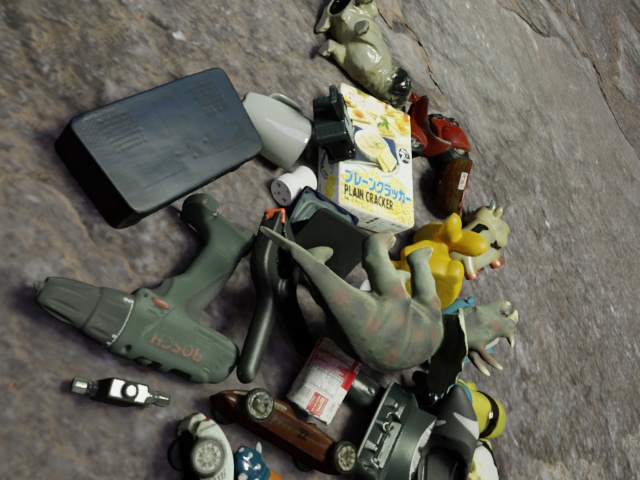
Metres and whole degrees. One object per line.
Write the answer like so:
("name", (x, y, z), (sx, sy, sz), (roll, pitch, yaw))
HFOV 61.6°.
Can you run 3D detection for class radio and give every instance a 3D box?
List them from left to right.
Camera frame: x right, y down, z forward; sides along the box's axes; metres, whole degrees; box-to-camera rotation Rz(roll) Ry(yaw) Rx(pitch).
("radio", (-0.187, -0.118, 0.670), (0.229, 0.073, 0.131), (-38, 100, -40))

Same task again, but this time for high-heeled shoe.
("high-heeled shoe", (0.167, 0.336, 0.749), (0.145, 0.086, 0.248), (-43, 136, -60))

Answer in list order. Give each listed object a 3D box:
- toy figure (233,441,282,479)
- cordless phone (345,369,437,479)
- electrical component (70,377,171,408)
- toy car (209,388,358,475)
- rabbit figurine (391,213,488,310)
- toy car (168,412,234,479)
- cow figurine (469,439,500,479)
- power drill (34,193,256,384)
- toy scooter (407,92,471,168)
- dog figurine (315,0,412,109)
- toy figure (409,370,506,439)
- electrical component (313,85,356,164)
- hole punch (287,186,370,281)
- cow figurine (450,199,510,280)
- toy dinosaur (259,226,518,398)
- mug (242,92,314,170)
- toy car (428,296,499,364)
("toy figure", (-0.060, 0.310, 0.629), (0.058, 0.064, 0.154), (-34, 94, -1))
("cordless phone", (0.055, 0.247, 0.747), (0.184, 0.089, 0.146), (38, 59, -7))
("electrical component", (-0.207, 0.158, 0.558), (0.094, 0.063, 0.021), (25, 60, -30))
("toy car", (-0.042, 0.229, 0.654), (0.202, 0.089, 0.053), (39, 55, -21))
("rabbit figurine", (0.186, 0.022, 0.892), (0.122, 0.162, 0.173), (38, 35, -9))
("toy car", (-0.118, 0.288, 0.578), (0.056, 0.073, 0.201), (-3, 77, -37))
("cow figurine", (0.255, 0.406, 0.852), (0.098, 0.068, 0.167), (1, 75, -46))
("power drill", (-0.170, 0.045, 0.620), (0.232, 0.086, 0.207), (40, 49, -24))
("toy scooter", (0.214, -0.213, 1.034), (0.184, 0.075, 0.135), (6, 71, -34))
("dog figurine", (0.093, -0.345, 0.979), (0.190, 0.121, 0.172), (33, 58, -44))
("toy figure", (0.219, 0.265, 0.853), (0.180, 0.089, 0.082), (32, 94, -32))
("electrical component", (0.017, -0.169, 0.772), (0.119, 0.048, 0.075), (45, 37, -65))
("hole punch", (-0.002, -0.002, 0.769), (0.142, 0.115, 0.092), (30, 22, -31))
("cow figurine", (0.295, -0.001, 1.022), (0.195, 0.085, 0.127), (-18, 93, -41))
("toy dinosaur", (0.088, 0.101, 0.679), (0.404, 0.131, 0.192), (10, 56, -40))
("mug", (-0.070, -0.173, 0.782), (0.107, 0.081, 0.109), (28, 61, -21))
("toy car", (0.243, 0.155, 0.907), (0.161, 0.103, 0.109), (-14, 83, -43))
